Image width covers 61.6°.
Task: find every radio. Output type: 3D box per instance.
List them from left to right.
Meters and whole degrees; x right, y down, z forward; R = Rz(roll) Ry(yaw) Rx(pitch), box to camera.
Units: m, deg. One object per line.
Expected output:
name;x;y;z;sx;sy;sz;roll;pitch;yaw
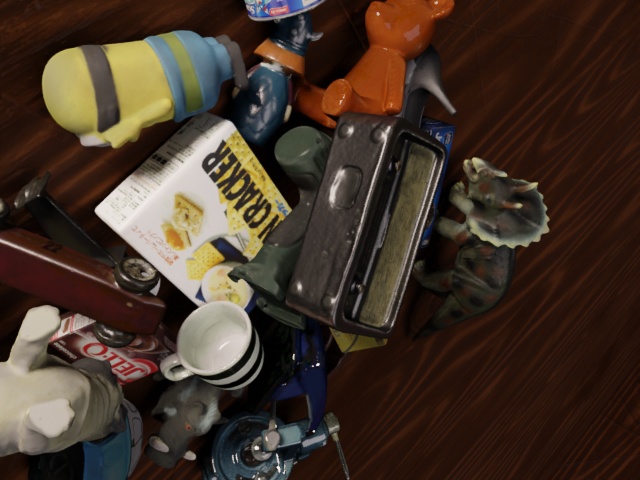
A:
radio;0.052;-0.015;0.578;0.131;0.073;0.229;18;88;-53

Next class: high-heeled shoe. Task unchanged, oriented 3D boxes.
high-heeled shoe;0.095;-0.155;0.758;0.086;0.145;0.248;-9;147;-43

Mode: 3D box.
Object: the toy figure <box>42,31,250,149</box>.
toy figure;-0.158;-0.147;0.496;0.180;0.082;0.089;-28;111;-19

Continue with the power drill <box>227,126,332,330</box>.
power drill;-0.001;-0.002;0.630;0.207;0.086;0.231;-54;140;-15

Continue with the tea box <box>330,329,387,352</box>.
tea box;0.060;0.062;0.746;0.098;0.068;0.170;64;28;-20

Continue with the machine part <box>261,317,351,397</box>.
machine part;-0.011;0.140;0.801;0.179;0.056;0.179;-25;126;-41

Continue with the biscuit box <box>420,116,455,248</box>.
biscuit box;0.147;-0.085;0.826;0.059;0.063;0.202;-14;122;-38

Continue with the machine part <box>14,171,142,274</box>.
machine part;-0.233;0.000;0.515;0.138;0.084;0.039;62;37;-35

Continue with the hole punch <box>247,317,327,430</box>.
hole punch;-0.025;0.154;0.659;0.092;0.142;0.115;25;114;-14

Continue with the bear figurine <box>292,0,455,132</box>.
bear figurine;0.063;-0.217;0.632;0.132;0.120;0.195;19;98;-43

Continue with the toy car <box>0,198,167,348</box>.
toy car;-0.234;0.028;0.480;0.202;0.053;0.089;23;117;-10

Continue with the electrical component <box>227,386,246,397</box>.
electrical component;-0.102;0.179;0.738;0.063;0.021;0.094;-64;-179;6

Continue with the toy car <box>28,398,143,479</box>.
toy car;-0.258;0.232;0.618;0.103;0.109;0.161;-10;110;-65

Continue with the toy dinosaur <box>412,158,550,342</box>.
toy dinosaur;0.263;0.041;0.909;0.131;0.192;0.404;-20;124;-35

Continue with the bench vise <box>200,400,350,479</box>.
bench vise;-0.059;0.295;0.772;0.224;0.129;0.240;-4;153;-14

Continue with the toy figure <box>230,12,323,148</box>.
toy figure;-0.053;-0.180;0.590;0.064;0.058;0.154;20;97;-44

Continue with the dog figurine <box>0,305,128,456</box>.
dog figurine;-0.265;0.149;0.457;0.172;0.121;0.190;-3;153;-12

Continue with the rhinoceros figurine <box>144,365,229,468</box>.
rhinoceros figurine;-0.149;0.189;0.675;0.190;0.112;0.073;-55;140;-15
